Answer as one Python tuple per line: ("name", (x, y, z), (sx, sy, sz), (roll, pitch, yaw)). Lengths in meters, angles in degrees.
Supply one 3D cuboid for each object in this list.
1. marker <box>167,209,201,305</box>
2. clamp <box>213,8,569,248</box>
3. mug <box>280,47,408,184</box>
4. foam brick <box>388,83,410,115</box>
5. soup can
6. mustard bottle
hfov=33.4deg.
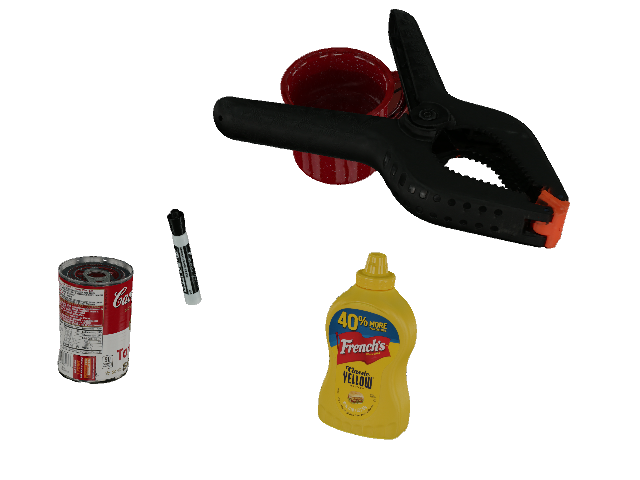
("marker", (-0.154, 0.019, 1.207), (0.020, 0.121, 0.020), (-6, 31, 3))
("clamp", (0.050, -0.058, 0.625), (0.164, 0.036, 0.210), (-27, 52, -25))
("mug", (0.026, -0.106, 0.902), (0.117, 0.093, 0.081), (-25, -36, -17))
("foam brick", (0.054, -0.152, 1.179), (0.078, 0.053, 0.051), (21, 38, 34))
("soup can", (-0.210, 0.074, 0.992), (0.068, 0.102, 0.068), (5, 19, -2))
("mustard bottle", (0.052, 0.107, 1.118), (0.096, 0.192, 0.058), (11, 14, 25))
